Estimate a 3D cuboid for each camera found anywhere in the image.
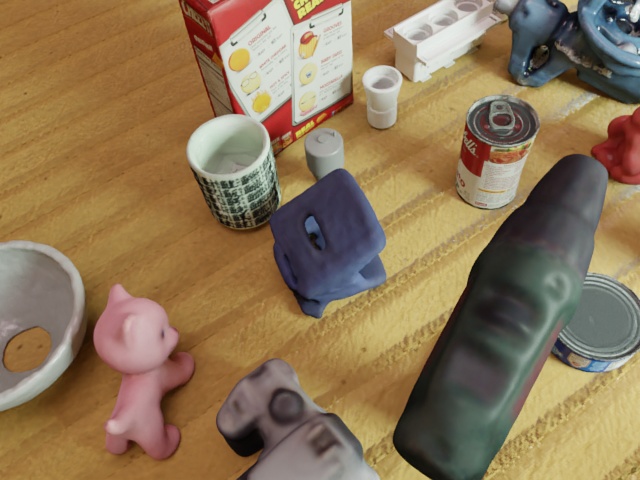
[{"bbox_3d":[-0.040,0.181,0.427,0.137,0.101,0.142,-37,61,-18],"label":"camera"}]

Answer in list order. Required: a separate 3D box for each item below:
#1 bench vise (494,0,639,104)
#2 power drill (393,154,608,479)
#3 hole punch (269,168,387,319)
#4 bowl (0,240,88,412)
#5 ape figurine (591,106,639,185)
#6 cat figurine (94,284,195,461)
[{"bbox_3d":[0.294,-0.245,0.603,0.207,0.220,0.121,6,58,9],"label":"bench vise"},{"bbox_3d":[0.127,0.075,0.416,0.075,0.209,0.230,26,63,20],"label":"power drill"},{"bbox_3d":[0.005,0.002,0.546,0.101,0.091,0.108,-21,57,-8],"label":"hole punch"},{"bbox_3d":[-0.285,0.087,0.526,0.167,0.075,0.167,-2,57,4],"label":"bowl"},{"bbox_3d":[0.326,-0.102,0.584,0.076,0.092,0.078,20,61,18],"label":"ape figurine"},{"bbox_3d":[-0.154,0.105,0.477,0.067,0.118,0.128,-1,57,5],"label":"cat figurine"}]
